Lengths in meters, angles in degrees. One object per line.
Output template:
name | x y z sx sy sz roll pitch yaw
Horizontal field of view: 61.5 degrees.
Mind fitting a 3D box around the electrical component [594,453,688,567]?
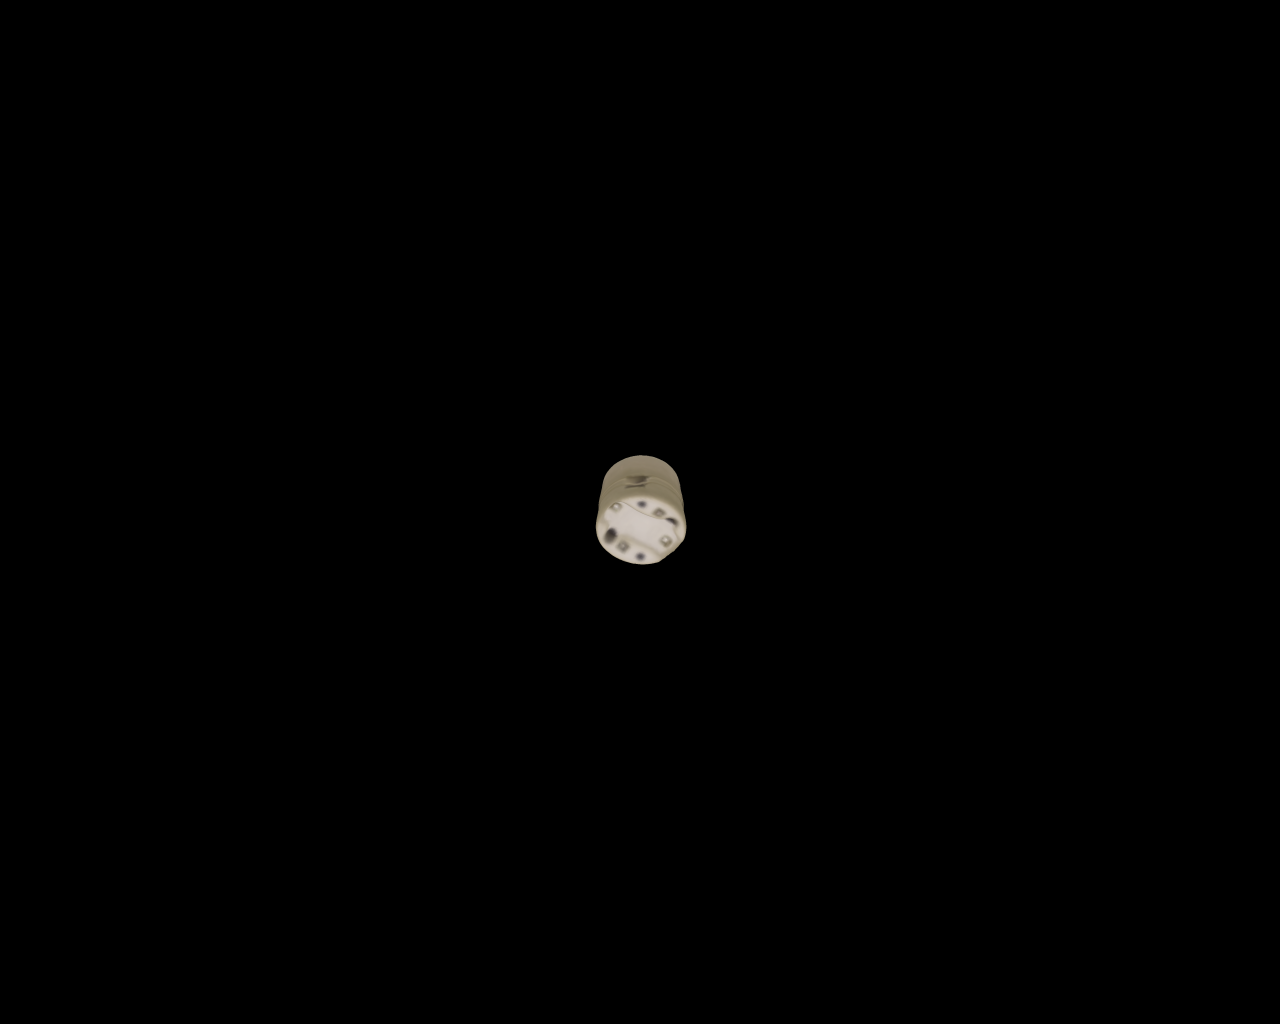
electrical component | 0.001 -0.003 0.650 0.055 0.055 0.047 0 37 0
